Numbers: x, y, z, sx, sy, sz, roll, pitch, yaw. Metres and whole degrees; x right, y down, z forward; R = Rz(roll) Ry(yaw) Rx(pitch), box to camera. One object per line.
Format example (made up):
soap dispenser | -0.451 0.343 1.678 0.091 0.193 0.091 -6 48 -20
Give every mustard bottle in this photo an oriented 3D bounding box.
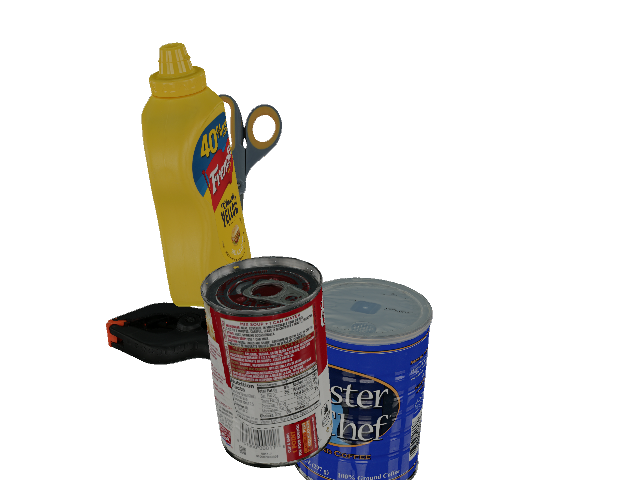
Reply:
mustard bottle | -0.096 -0.053 0.803 0.058 0.191 0.096 0 25 18

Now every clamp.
clamp | -0.119 0.085 1.046 0.171 0.039 0.120 7 26 5

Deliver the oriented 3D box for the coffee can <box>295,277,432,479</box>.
coffee can | 0.032 0.114 0.841 0.103 0.140 0.103 2 23 -1

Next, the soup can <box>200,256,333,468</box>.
soup can | -0.029 0.069 0.607 0.068 0.102 0.068 -4 24 2

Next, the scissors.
scissors | -0.078 -0.073 1.224 0.096 0.202 0.016 -12 -6 -14
